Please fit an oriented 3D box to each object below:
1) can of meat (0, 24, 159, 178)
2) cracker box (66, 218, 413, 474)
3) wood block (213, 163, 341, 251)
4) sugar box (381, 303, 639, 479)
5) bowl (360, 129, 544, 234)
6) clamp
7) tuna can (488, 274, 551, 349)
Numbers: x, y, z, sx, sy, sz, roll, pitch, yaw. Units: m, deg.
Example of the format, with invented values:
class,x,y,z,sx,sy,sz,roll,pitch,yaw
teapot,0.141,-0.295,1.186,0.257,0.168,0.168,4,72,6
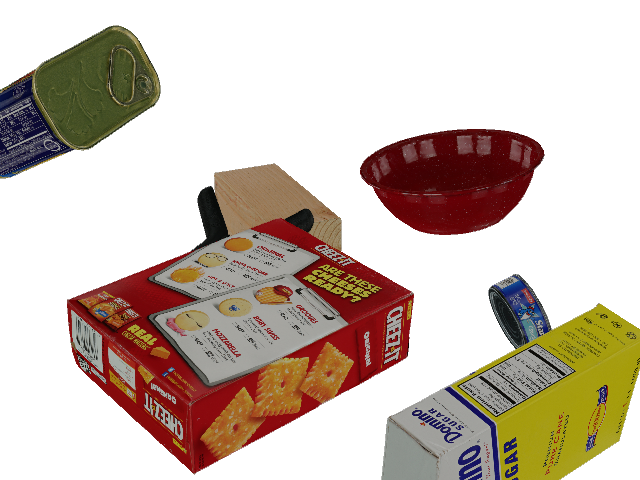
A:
class,x,y,z,sx,sy,sz,roll,pitch,yaw
can of meat,-0.167,-0.087,0.685,0.084,0.057,0.102,-16,20,37
cracker box,-0.060,0.071,0.824,0.213,0.072,0.164,-22,37,-36
wood block,-0.057,-0.018,1.343,0.090,0.090,0.206,-10,26,-22
sugar box,0.114,0.112,0.625,0.175,0.093,0.048,-25,43,-33
bowl,0.118,-0.048,0.948,0.162,0.055,0.162,-8,23,3
clamp,-0.091,0.008,1.032,0.120,0.039,0.171,15,41,19
tuna can,0.222,0.083,1.192,0.033,0.086,0.086,-26,3,-6
